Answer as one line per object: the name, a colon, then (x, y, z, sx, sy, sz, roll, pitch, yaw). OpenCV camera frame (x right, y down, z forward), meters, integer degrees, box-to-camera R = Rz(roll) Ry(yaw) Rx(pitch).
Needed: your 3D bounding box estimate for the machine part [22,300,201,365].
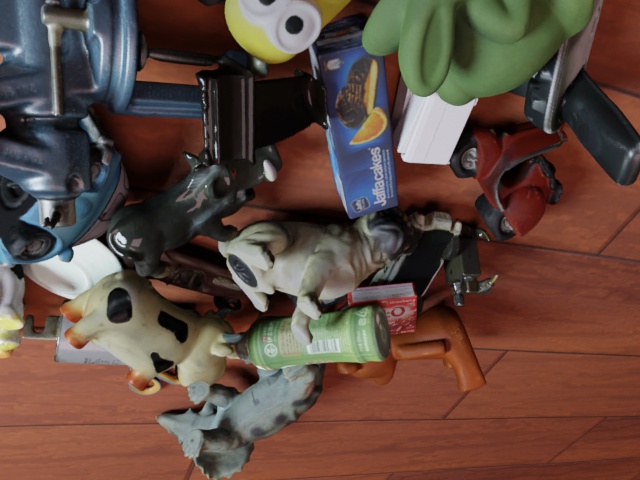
machine part: (-0.242, 0.122, 0.686, 0.243, 0.079, 0.079, 8, 130, -25)

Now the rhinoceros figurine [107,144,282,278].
rhinoceros figurine: (-0.125, -0.042, 0.543, 0.190, 0.073, 0.112, -34, 157, -15)

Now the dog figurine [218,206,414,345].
dog figurine: (-0.001, 0.001, 0.636, 0.190, 0.172, 0.121, -44, 175, -30)

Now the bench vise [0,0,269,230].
bench vise: (-0.149, -0.120, 0.415, 0.240, 0.223, 0.129, -6, 180, -33)

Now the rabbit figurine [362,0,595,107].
rabbit figurine: (0.107, -0.194, 0.421, 0.159, 0.121, 0.170, -43, 143, 10)

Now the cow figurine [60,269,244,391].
cow figurine: (-0.178, 0.105, 0.618, 0.127, 0.086, 0.194, -40, 126, 0)

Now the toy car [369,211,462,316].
toy car: (0.123, 0.039, 0.732, 0.073, 0.056, 0.201, 9, 129, -16)

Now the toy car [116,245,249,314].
toy car: (-0.151, 0.040, 0.654, 0.202, 0.053, 0.089, 24, 120, -33)

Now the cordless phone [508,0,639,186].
cordless phone: (0.247, -0.148, 0.492, 0.089, 0.184, 0.146, -10, 136, -1)

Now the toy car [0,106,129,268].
toy car: (-0.242, -0.048, 0.515, 0.161, 0.109, 0.103, -44, 156, 11)

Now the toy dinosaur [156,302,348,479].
toy dinosaur: (-0.081, 0.245, 0.836, 0.405, 0.131, 0.192, -31, 147, 8)

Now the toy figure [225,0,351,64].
toy figure: (0.004, -0.213, 0.414, 0.082, 0.089, 0.180, 41, 88, 1)

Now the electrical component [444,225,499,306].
electrical component: (0.201, 0.031, 0.722, 0.045, 0.102, 0.078, -1, 157, -8)

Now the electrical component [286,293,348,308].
electrical component: (-0.005, 0.067, 0.727, 0.075, 0.048, 0.119, -21, 134, 5)

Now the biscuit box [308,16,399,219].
biscuit box: (0.037, -0.115, 0.550, 0.063, 0.059, 0.202, -16, 136, -1)

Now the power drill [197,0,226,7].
power drill: (-0.074, -0.295, 0.335, 0.207, 0.086, 0.231, -29, 132, 23)

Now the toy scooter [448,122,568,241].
toy scooter: (0.237, -0.083, 0.634, 0.135, 0.075, 0.183, -32, 129, 13)

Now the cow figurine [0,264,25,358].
cow figurine: (-0.370, 0.075, 0.604, 0.068, 0.098, 0.167, 8, 150, -28)

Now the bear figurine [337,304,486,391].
bear figurine: (0.128, 0.178, 0.810, 0.196, 0.120, 0.131, -23, 101, 0)

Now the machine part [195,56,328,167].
machine part: (-0.045, -0.109, 0.442, 0.139, 0.039, 0.084, -25, 120, -47)
